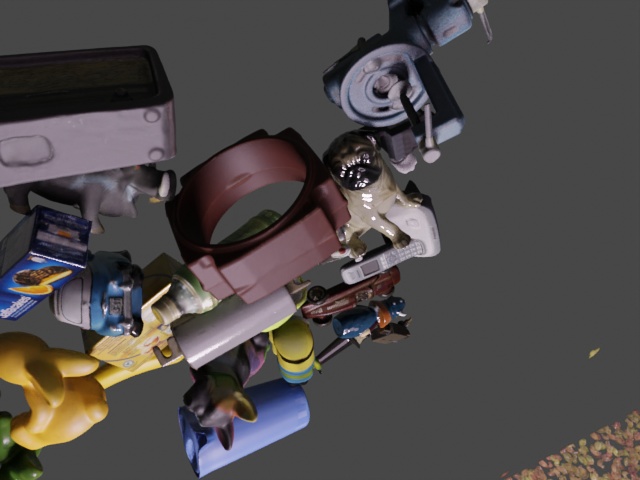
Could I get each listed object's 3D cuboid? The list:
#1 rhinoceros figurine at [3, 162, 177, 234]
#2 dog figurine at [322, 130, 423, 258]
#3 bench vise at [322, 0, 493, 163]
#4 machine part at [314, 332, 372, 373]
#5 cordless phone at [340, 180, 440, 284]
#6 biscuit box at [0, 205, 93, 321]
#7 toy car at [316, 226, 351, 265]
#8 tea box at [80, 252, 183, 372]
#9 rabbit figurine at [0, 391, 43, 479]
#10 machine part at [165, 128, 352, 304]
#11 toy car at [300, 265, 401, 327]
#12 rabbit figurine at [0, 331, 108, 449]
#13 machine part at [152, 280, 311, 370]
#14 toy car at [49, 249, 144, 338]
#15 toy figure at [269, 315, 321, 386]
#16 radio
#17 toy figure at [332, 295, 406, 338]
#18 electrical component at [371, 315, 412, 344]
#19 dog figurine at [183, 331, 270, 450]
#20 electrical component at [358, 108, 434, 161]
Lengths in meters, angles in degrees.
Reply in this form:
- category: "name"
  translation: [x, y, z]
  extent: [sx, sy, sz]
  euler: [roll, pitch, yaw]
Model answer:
- category: "rhinoceros figurine"
  translation: [-0.264, -0.072, 0.623]
  extent: [0.190, 0.073, 0.112]
  euler: [10, 113, -37]
- category: "dog figurine"
  translation: [0.038, -0.076, 0.770]
  extent: [0.172, 0.121, 0.190]
  euler: [-14, 138, 32]
- category: "bench vise"
  translation: [0.115, -0.193, 0.631]
  extent: [0.224, 0.241, 0.128]
  euler: [-22, 144, 11]
- category: "machine part"
  translation: [0.042, 0.220, 1.116]
  extent: [0.139, 0.039, 0.084]
  euler: [-38, 147, 2]
- category: "cordless phone"
  translation: [0.106, -0.004, 0.911]
  extent: [0.184, 0.089, 0.146]
  euler: [-27, 139, -1]
- category: "biscuit box"
  translation: [-0.338, 0.033, 0.617]
  extent: [0.203, 0.059, 0.062]
  euler: [-28, 145, 37]
- category: "toy car"
  translation: [-0.002, -0.002, 0.775]
  extent: [0.056, 0.073, 0.202]
  euler: [-18, 179, -16]
- category: "tea box"
  translation: [-0.255, 0.109, 0.796]
  extent: [0.169, 0.068, 0.098]
  euler: [-37, 138, 5]
- category: "rabbit figurine"
  translation: [-0.474, 0.304, 0.801]
  extent: [0.121, 0.159, 0.170]
  euler: [-44, 154, -4]
- category: "machine part"
  translation: [-0.081, -0.038, 0.666]
  extent: [0.201, 0.201, 0.087]
  euler: [-32, 136, -1]
- category: "toy car"
  translation: [0.061, 0.101, 1.003]
  extent: [0.202, 0.053, 0.089]
  euler: [-24, 141, -13]
- category: "rabbit figurine"
  translation: [-0.387, 0.199, 0.746]
  extent: [0.173, 0.162, 0.122]
  euler: [60, 43, -21]
- category: "machine part"
  translation: [-0.123, 0.111, 0.774]
  extent: [0.243, 0.079, 0.079]
  euler: [-29, 139, -10]
- category: "toy car"
  translation: [-0.281, 0.071, 0.669]
  extent: [0.103, 0.162, 0.109]
  euler: [-1, 97, -28]
- category: "toy figure"
  translation: [-0.043, 0.216, 1.016]
  extent: [0.082, 0.089, 0.179]
  euler: [-24, 136, -21]
- category: "radio"
  translation: [-0.261, -0.123, 0.523]
  extent: [0.230, 0.131, 0.073]
  euler: [-14, 137, -21]
- category: "toy figure"
  translation: [0.100, 0.149, 1.065]
  extent: [0.154, 0.064, 0.058]
  euler: [-15, 179, -24]
- category: "electrical component"
  translation: [0.154, 0.191, 1.156]
  extent: [0.102, 0.045, 0.078]
  euler: [15, 148, -38]
- category: "dog figurine"
  translation: [-0.139, 0.217, 0.862]
  extent: [0.191, 0.219, 0.108]
  euler: [21, 119, -42]
- category: "electrical component"
  translation: [0.103, -0.152, 0.770]
  extent: [0.119, 0.075, 0.047]
  euler: [-31, 136, -9]
